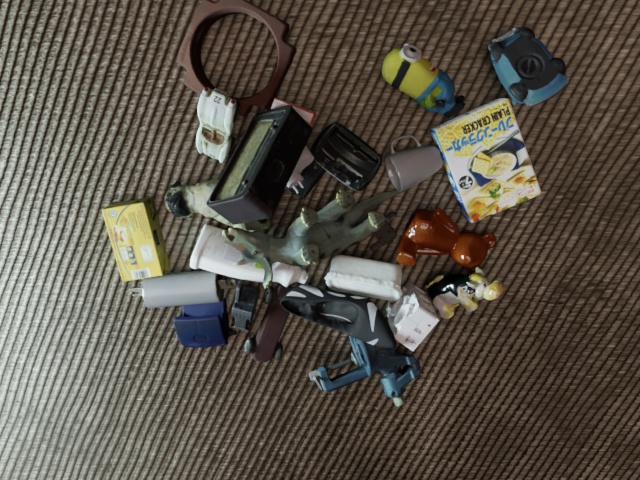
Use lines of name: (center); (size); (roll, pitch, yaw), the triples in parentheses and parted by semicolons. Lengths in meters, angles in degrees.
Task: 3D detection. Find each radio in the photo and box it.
radio: (-0.111, -0.144, 1.027); (0.073, 0.131, 0.229); (38, 63, -35)

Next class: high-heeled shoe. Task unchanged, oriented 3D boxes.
high-heeled shoe: (0.034, 0.165, 1.138); (0.145, 0.249, 0.086); (-8, 118, -43)

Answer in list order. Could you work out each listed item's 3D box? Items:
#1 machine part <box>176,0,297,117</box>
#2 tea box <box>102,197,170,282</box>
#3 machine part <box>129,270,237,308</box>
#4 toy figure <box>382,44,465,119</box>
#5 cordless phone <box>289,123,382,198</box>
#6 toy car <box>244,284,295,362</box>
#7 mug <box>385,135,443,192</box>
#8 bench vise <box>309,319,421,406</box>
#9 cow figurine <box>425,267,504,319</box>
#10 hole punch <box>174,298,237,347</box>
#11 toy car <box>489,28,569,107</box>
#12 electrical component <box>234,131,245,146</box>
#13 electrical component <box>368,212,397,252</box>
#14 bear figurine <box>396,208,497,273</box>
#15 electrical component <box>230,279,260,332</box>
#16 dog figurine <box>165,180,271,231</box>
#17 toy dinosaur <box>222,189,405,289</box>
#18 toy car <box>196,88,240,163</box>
machine part: (-0.163, -0.366, 1.070); (0.201, 0.087, 0.201); (27, 106, -6)
tea box: (-0.403, -0.002, 1.186); (0.098, 0.068, 0.169); (-8, 105, 2)
machine part: (-0.307, 0.110, 1.212); (0.243, 0.079, 0.079); (-5, 106, 1)
toy figure: (0.207, -0.314, 1.080); (0.180, 0.082, 0.089); (40, 101, -12)
cordless phone: (0.028, -0.140, 1.144); (0.146, 0.089, 0.184); (36, 114, -9)
toy car: (-0.109, 0.191, 1.243); (0.089, 0.053, 0.202); (15, 105, -19)
mug: (0.196, -0.168, 1.128); (0.107, 0.081, 0.109); (-20, 95, -6)
bench vise: (0.097, 0.290, 1.223); (0.241, 0.129, 0.223); (-19, 98, -12)
cow figurine: (0.312, 0.104, 1.170); (0.098, 0.068, 0.167); (53, 136, -6)
hole punch: (-0.270, 0.199, 1.233); (0.142, 0.092, 0.115); (-5, 110, -1)
toy car: (0.399, -0.329, 1.058); (0.109, 0.103, 0.162); (-33, 76, 2)
electrical component: (-0.130, -0.197, 1.141); (0.078, 0.045, 0.102); (-38, 106, -18)
electrical component: (0.140, -0.019, 1.195); (0.094, 0.021, 0.063); (-39, 102, 10)
bear figurine: (0.275, 0.015, 1.151); (0.196, 0.132, 0.120); (28, 121, -1)
electrical component: (-0.166, 0.140, 1.199); (0.048, 0.075, 0.119); (15, 129, -2)
dog figurine: (-0.221, -0.067, 1.165); (0.191, 0.121, 0.172); (-9, 128, 31)
toy dinosaur: (0.000, -0.010, 1.131); (0.405, 0.192, 0.131); (-17, 83, -33)
toy car: (-0.206, -0.226, 1.070); (0.073, 0.201, 0.056); (24, 62, -3)
